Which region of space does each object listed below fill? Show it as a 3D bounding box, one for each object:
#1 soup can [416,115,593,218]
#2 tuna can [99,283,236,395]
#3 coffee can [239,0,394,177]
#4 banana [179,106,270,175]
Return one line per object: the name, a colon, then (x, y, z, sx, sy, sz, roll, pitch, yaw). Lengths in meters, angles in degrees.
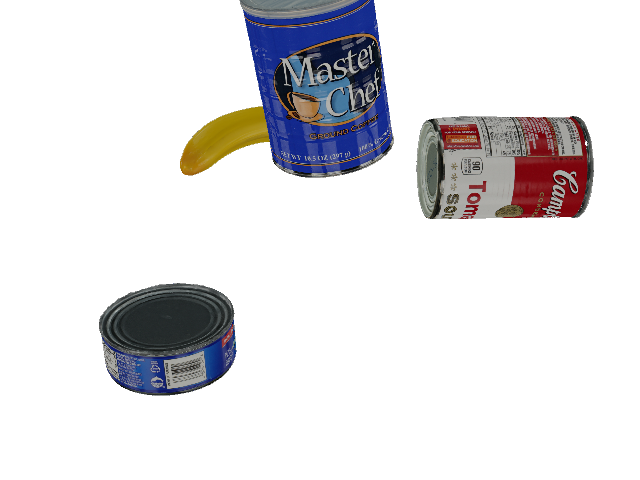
soup can: (0.120, -0.048, 0.707, 0.102, 0.068, 0.068, -1, 0, -7)
tuna can: (-0.097, 0.063, 0.685, 0.086, 0.034, 0.086, -2, 27, 1)
coffee can: (-0.001, -0.136, 0.846, 0.103, 0.140, 0.103, -8, 32, 5)
banana: (-0.068, -0.107, 1.096, 0.197, 0.037, 0.070, -11, 50, -36)
